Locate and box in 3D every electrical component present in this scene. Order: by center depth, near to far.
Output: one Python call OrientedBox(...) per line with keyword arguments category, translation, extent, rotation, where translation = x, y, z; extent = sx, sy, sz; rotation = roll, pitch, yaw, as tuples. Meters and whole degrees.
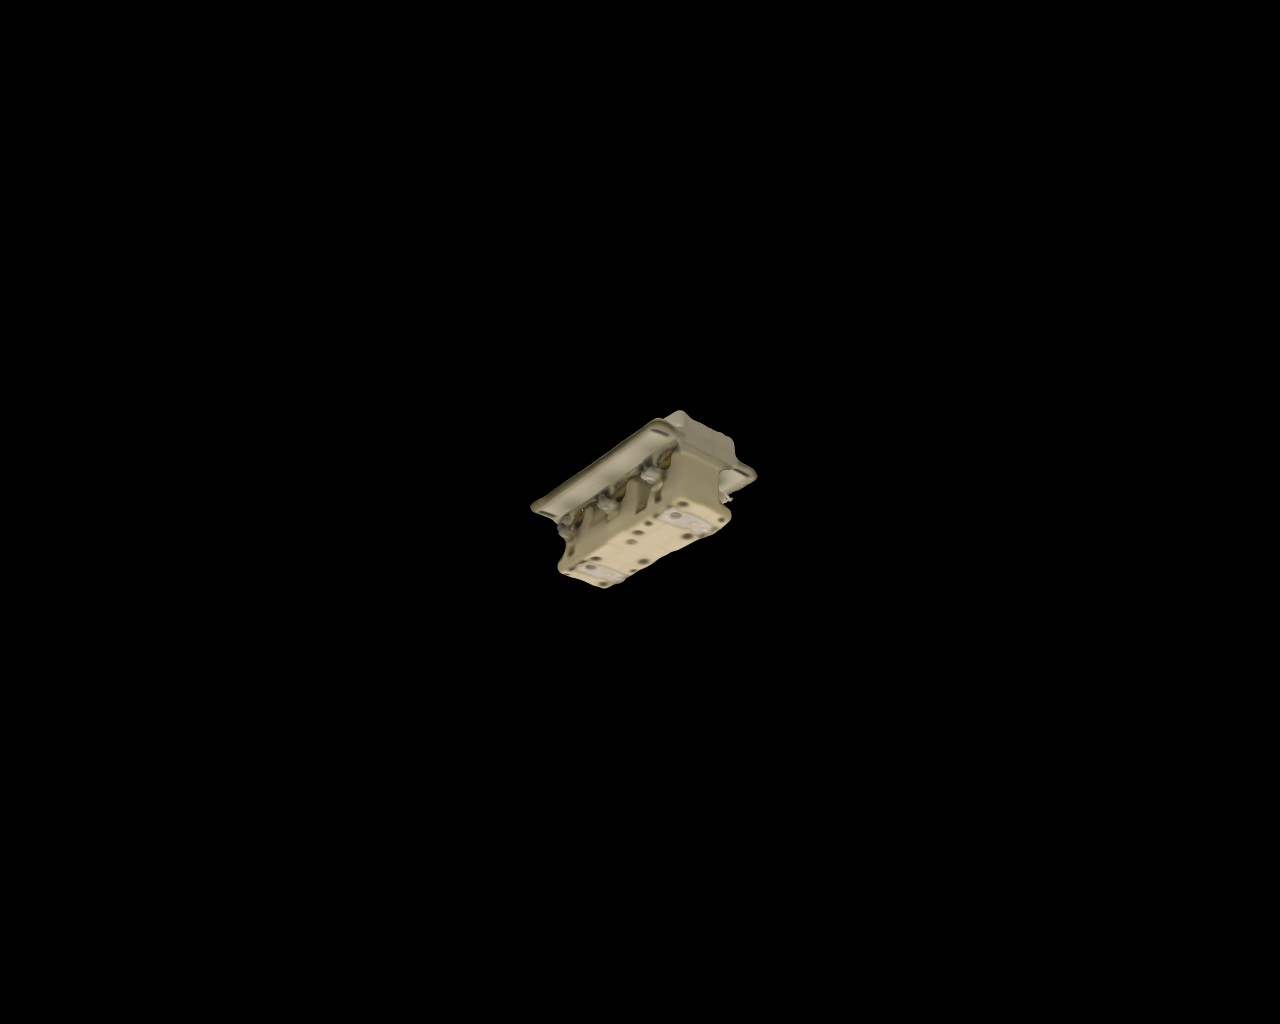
OrientedBox(category="electrical component", translation=(0.001, -0.003, 0.650), extent=(0.079, 0.063, 0.121), rotation=(24, -38, -34))
